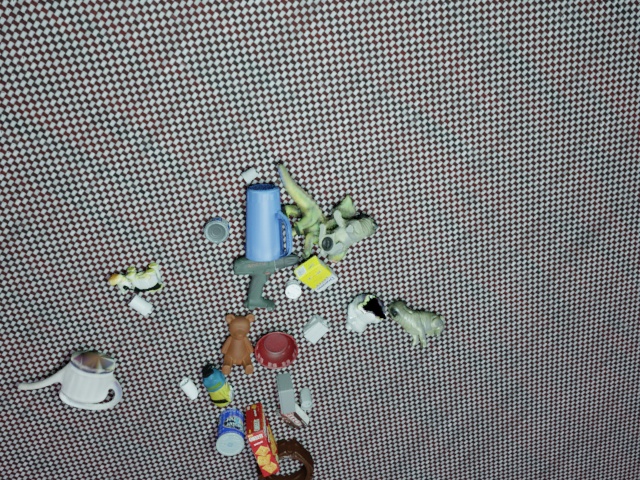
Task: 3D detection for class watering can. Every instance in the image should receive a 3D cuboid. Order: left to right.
[{"bbox_3d":[-0.869,0.492,1.823,0.346,0.105,0.222,18,105,-14],"label":"watering can"}]

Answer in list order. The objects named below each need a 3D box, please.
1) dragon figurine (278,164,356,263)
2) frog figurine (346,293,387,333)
[{"bbox_3d":[0.005,-0.089,1.760,0.244,0.123,0.403,-19,114,-19],"label":"dragon figurine"},{"bbox_3d":[0.163,0.275,1.910,0.137,0.125,0.156,9,146,-20],"label":"frog figurine"}]
